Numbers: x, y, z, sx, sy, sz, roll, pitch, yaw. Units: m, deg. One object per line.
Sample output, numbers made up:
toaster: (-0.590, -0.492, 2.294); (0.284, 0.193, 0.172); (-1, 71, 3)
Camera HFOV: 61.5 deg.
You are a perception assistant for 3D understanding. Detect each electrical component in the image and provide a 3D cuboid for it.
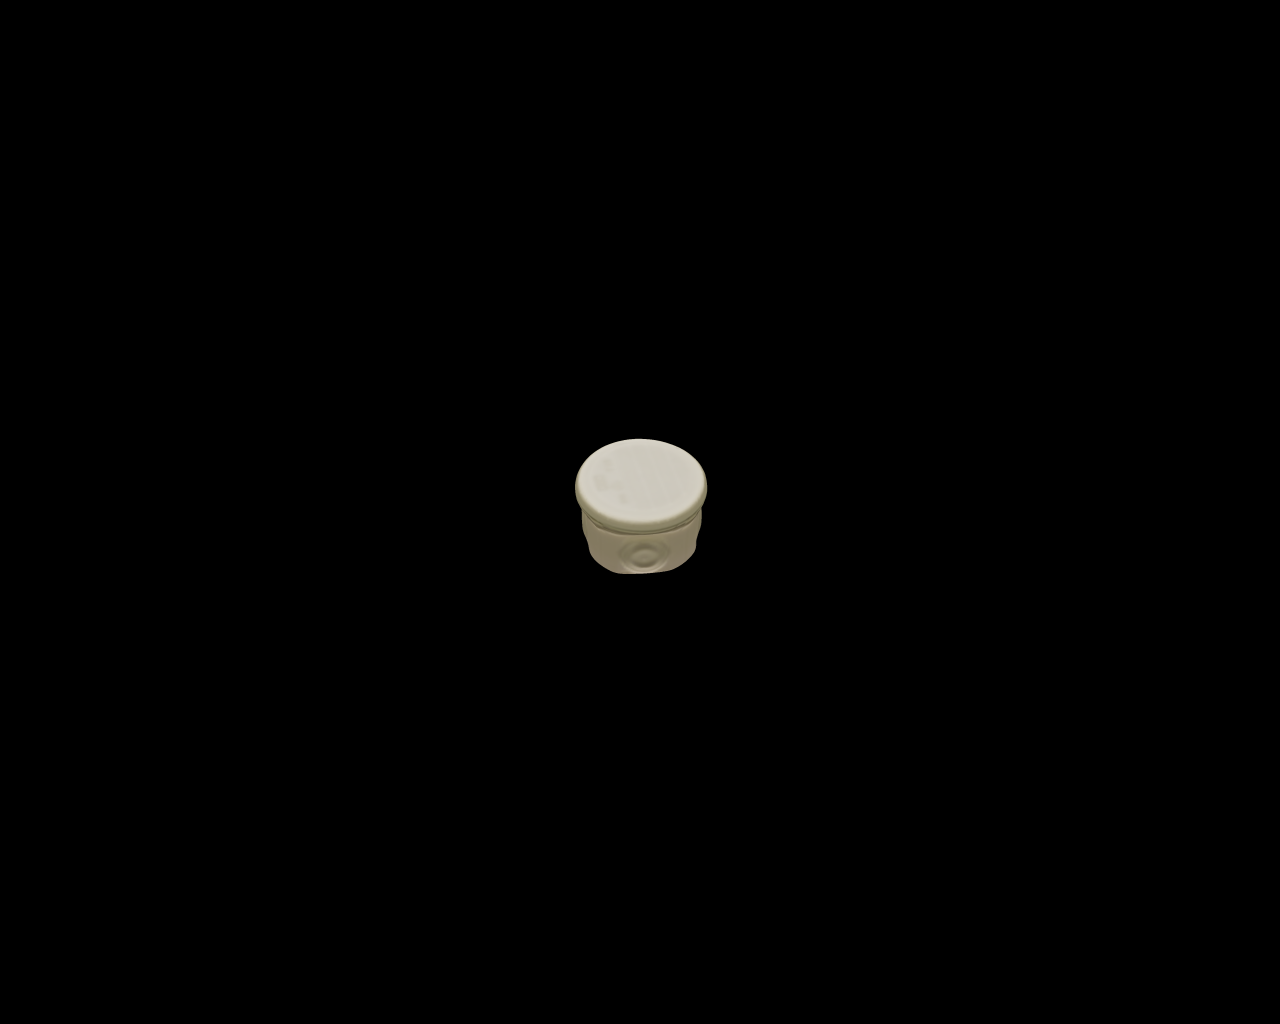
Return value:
electrical component: (0.001, -0.003, 0.650); (0.080, 0.050, 0.080); (0, 43, 0)
